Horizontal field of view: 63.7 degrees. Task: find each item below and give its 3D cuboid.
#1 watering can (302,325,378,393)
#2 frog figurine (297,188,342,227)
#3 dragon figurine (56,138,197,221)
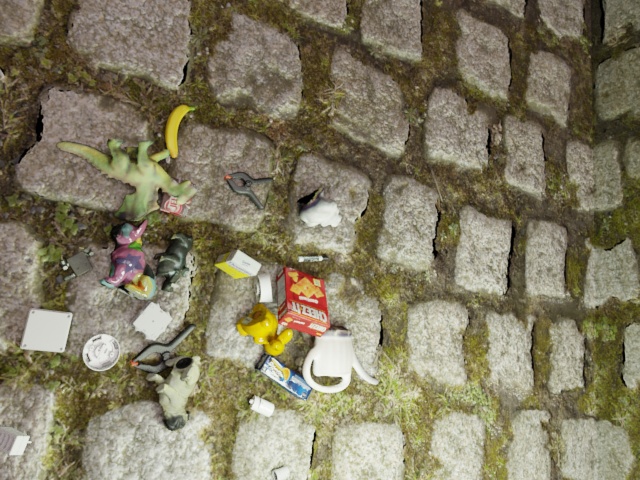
[{"bbox_3d":[0.078,0.418,1.818,0.346,0.103,0.227,11,75,-39],"label":"watering can"},{"bbox_3d":[0.006,-0.093,1.855,0.137,0.125,0.157,-37,112,7],"label":"frog figurine"},{"bbox_3d":[-0.583,-0.179,1.571,0.410,0.122,0.243,0,87,-10],"label":"dragon figurine"}]
